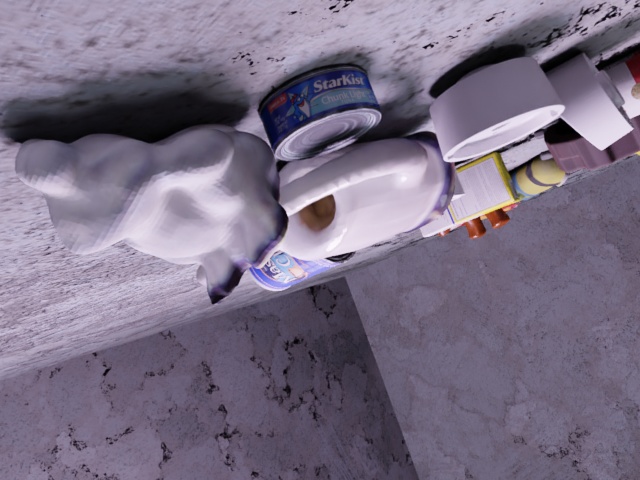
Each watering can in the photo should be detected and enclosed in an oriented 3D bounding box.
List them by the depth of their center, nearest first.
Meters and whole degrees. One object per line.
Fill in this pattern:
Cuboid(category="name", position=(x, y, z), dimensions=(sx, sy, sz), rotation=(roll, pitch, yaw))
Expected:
Cuboid(category="watering can", position=(0.002, -0.028, 0.559), dimensions=(0.226, 0.105, 0.343), rotation=(-15, 171, -35))

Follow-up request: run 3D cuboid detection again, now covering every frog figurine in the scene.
Cuboid(category="frog figurine", position=(-0.109, -0.035, 0.345), dimensions=(0.158, 0.125, 0.136), rotation=(26, 157, -26))
